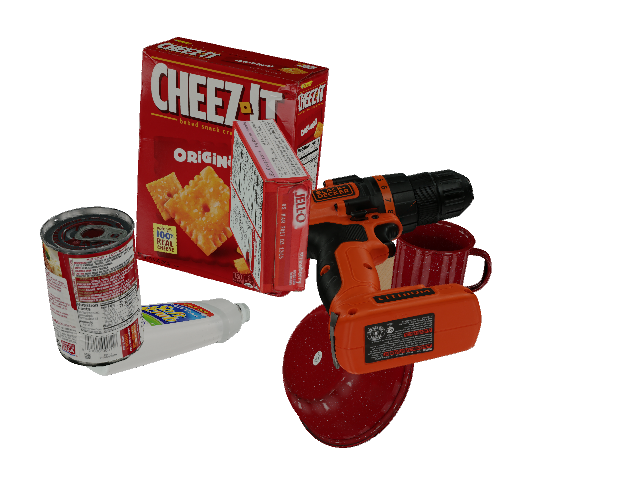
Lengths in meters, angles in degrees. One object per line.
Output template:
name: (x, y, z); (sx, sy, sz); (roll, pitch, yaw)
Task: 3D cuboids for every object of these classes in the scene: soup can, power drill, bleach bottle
soup can: (-0.169, 0.035, 0.801); (0.068, 0.102, 0.068); (-1, 29, 0)
power drill: (0.053, 0.013, 0.809); (0.184, 0.057, 0.188); (-13, 35, -9)
bleach bottle: (-0.207, 0.118, 1.450); (0.250, 0.068, 0.103); (-11, 25, -41)

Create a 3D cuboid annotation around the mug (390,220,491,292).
mug: (0.136, 0.031, 1.218); (0.117, 0.081, 0.093); (5, 25, -2)

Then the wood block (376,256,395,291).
wood block: (0.115, 0.088, 1.555); (0.091, 0.090, 0.205); (6, 20, 15)

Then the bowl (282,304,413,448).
bowl: (0.014, 0.121, 1.057); (0.162, 0.162, 0.055); (0, -17, 45)

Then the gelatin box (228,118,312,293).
gelatin box: (-0.030, -0.022, 0.631); (0.030, 0.073, 0.089); (-5, 30, -17)

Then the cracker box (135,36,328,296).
cracker box: (-0.088, -0.068, 1.004); (0.164, 0.214, 0.072); (15, 25, 20)
